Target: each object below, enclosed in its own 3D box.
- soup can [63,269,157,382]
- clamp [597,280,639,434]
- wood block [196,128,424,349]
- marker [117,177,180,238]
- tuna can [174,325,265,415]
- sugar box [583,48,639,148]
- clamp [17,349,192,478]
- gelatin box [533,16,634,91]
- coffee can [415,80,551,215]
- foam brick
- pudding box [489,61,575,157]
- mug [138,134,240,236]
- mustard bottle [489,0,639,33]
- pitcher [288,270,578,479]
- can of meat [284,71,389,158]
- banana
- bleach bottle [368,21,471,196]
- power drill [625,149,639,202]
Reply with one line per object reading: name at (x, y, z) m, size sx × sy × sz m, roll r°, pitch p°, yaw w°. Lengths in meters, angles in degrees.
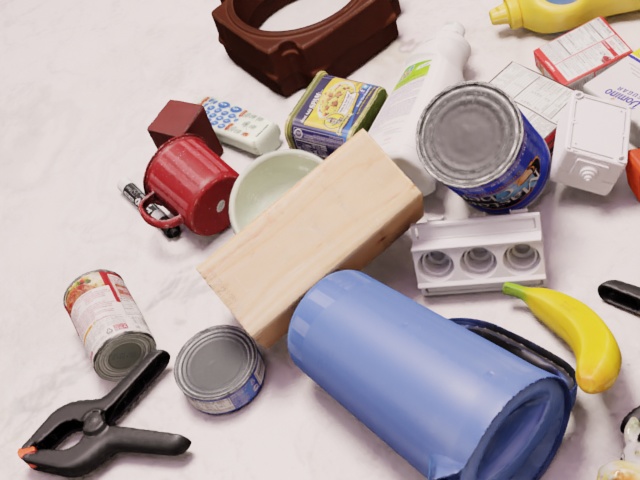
soup can at (-0.216, 0.087, 1.095) m, size 0.068 × 0.068 × 0.102 m, roll -31°, pitch 48°, yaw -8°
clamp at (0.346, 0.082, 0.925) m, size 0.210 × 0.036 × 0.164 m, roll -13°, pitch 46°, yaw 8°
wood block at (-0.006, 0.002, 1.030) m, size 0.206 × 0.091 × 0.090 m, roll -40°, pitch 76°, yaw -4°
marker at (-0.196, -0.037, 1.226) m, size 0.020 × 0.020 × 0.121 m, roll -38°, pitch 50°, yaw -14°
tuna can at (-0.097, 0.127, 1.042) m, size 0.086 × 0.033 × 0.086 m, roll -10°, pitch 49°, yaw 11°
sugar box at (0.377, -0.174, 1.126) m, size 0.176 × 0.048 × 0.093 m, roll -34°, pitch 48°, yaw -6°
clamp at (-0.204, 0.187, 1.027) m, size 0.171 × 0.039 × 0.120 m, roll -31°, pitch 43°, yaw -3°
gelatin box at (0.294, -0.201, 1.187) m, size 0.089 × 0.030 × 0.073 m, roll -27°, pitch 48°, yaw 1°
coffee can at (0.162, -0.086, 1.040) m, size 0.103 × 0.140 × 0.103 m, roll -4°, pitch 79°, yaw 22°
foam brick at (-0.156, -0.116, 1.240) m, size 0.051 × 0.078 × 0.053 m, roll 17°, pitch 58°, yaw 28°
pudding box at (0.222, -0.137, 1.153) m, size 0.090 × 0.039 × 0.114 m, roll -41°, pitch 52°, yaw -17°
mug at (-0.144, -0.052, 1.172) m, size 0.117 × 0.093 × 0.082 m, roll -33°, pitch 53°, yaw -24°
mustard bottle at (0.292, -0.286, 1.242) m, size 0.191 × 0.058 × 0.096 m, roll -16°, pitch 47°, yaw 6°
pitcher at (0.093, 0.118, 0.931) m, size 0.243 × 0.149 × 0.145 m, roll 32°, pitch 93°, yaw 40°
can of meat at (0.022, -0.137, 1.211) m, size 0.084 × 0.057 × 0.102 m, roll 16°, pitch 59°, yaw 27°
banana at (0.222, 0.086, 0.928) m, size 0.069 × 0.037 × 0.198 m, roll -3°, pitch 20°, yaw -10°
bleach bottle at (0.117, -0.153, 1.174) m, size 0.103 × 0.068 × 0.250 m, roll -16°, pitch 39°, yaw 46°
power drill at (0.398, -0.081, 1.032) m, size 0.187 × 0.057 × 0.184 m, roll -21°, pitch 44°, yaw 3°
